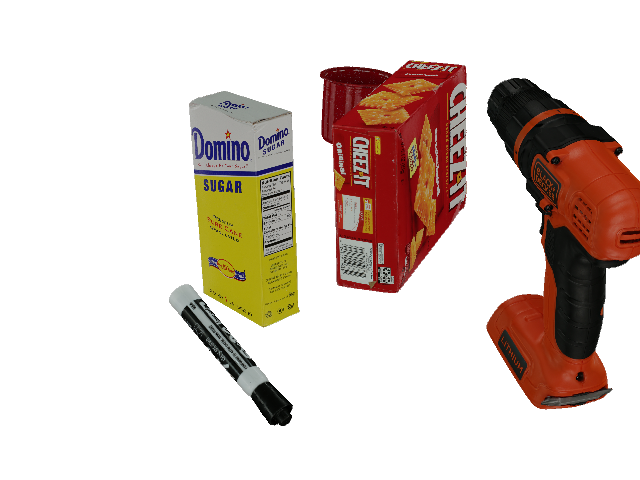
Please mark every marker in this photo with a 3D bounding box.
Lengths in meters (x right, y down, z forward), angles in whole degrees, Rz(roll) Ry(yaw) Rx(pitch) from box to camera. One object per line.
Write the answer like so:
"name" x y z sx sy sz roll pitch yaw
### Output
"marker" -0.058 0.075 0.698 0.121 0.020 0.020 46 25 27

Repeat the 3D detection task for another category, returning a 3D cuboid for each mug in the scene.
"mug" 0.050 -0.165 1.311 0.093 0.081 0.117 16 26 28

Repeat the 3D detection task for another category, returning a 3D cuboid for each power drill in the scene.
"power drill" 0.152 0.003 0.712 0.057 0.188 0.184 -9 35 -10

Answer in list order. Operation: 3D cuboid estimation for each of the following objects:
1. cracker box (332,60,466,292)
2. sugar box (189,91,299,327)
"cracker box" 0.084 -0.068 1.045 0.072 0.164 0.213 9 28 23
"sugar box" -0.063 -0.027 0.877 0.048 0.176 0.093 -22 29 -34
